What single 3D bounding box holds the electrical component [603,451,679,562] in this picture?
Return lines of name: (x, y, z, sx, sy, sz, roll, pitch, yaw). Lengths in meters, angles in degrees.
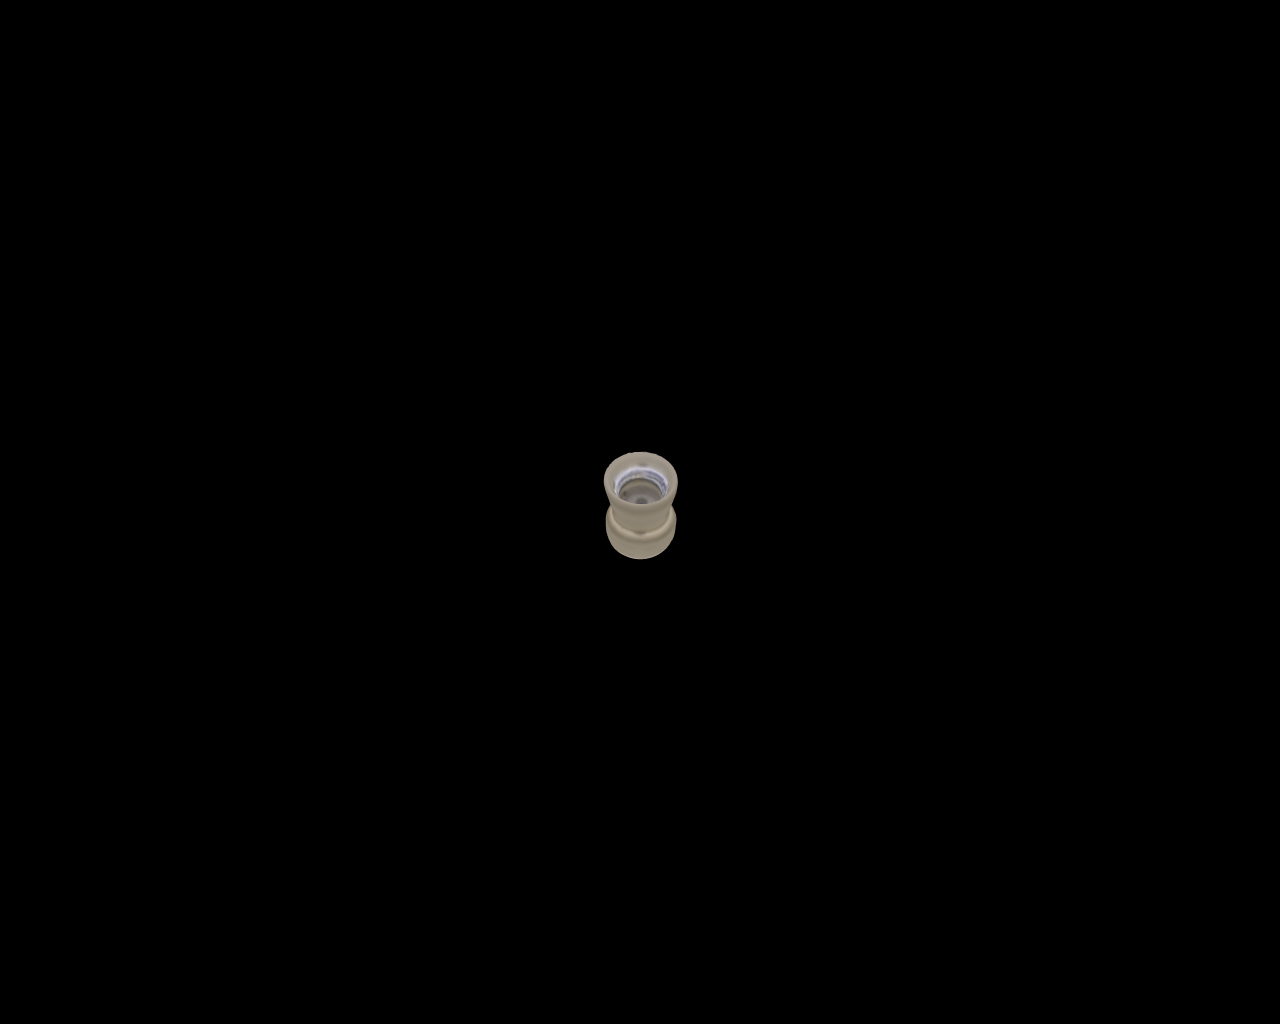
electrical component: (0.001, -0.003, 0.650, 0.045, 0.045, 0.055, 0, -40, 0)
